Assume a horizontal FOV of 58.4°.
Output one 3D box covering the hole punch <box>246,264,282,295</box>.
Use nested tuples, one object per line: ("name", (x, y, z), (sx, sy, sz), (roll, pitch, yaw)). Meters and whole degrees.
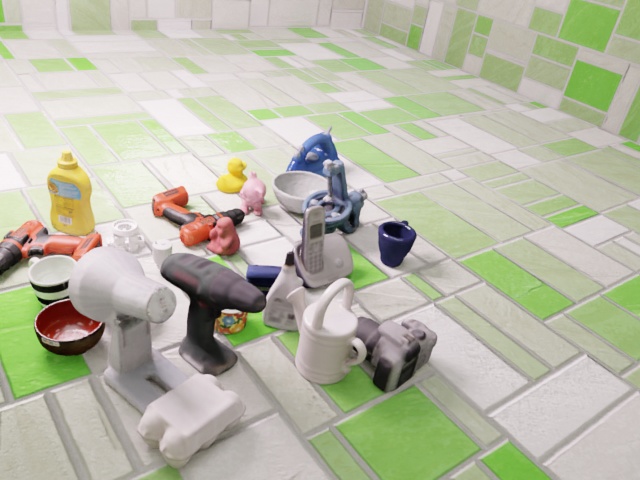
("hole punch", (-0.104, 0.080, 1.182), (0.109, 0.091, 0.101), (5, 32, -7))

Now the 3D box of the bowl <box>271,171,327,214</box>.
("bowl", (-0.049, -0.117, 1.526), (0.167, 0.075, 0.167), (7, 32, -4))

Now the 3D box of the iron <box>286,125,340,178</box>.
("iron", (-0.032, -0.237, 1.659), (0.118, 0.141, 0.259), (23, 34, 20))

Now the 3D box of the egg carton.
("egg carton", (-0.194, 0.271, 0.872), (0.107, 0.069, 0.151), (28, 36, 27))

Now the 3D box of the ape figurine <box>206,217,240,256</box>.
("ape figurine", (-0.216, -0.011, 1.294), (0.076, 0.092, 0.077), (1, 33, -14))

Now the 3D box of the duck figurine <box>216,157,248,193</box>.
("duck figurine", (-0.238, -0.183, 1.567), (0.077, 0.086, 0.105), (28, 36, 27))

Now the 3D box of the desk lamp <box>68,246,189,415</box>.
("desk lamp", (-0.298, 0.135, 0.923), (0.202, 0.213, 0.118), (28, 36, 27))

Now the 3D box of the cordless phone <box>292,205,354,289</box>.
("cordless phone", (0.011, 0.004, 1.245), (0.148, 0.185, 0.093), (-19, 42, -38))

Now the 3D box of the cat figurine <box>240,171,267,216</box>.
("cat figurine", (-0.170, -0.128, 1.469), (0.067, 0.118, 0.127), (5, 32, -7))

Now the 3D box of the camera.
("camera", (0.127, 0.187, 1.067), (0.136, 0.101, 0.143), (32, 38, 31))

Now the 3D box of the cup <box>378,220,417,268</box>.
("cup", (0.181, 0.009, 1.370), (0.091, 0.095, 0.118), (20, 33, 15))

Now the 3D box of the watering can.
("watering can", (0.010, 0.148, 1.007), (0.172, 0.194, 0.101), (18, 33, 13))

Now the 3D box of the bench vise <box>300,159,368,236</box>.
("bench vise", (0.036, -0.111, 1.403), (0.121, 0.220, 0.208), (21, 33, 18))

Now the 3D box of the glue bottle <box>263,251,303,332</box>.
("glue bottle", (-0.064, 0.095, 1.091), (0.078, 0.173, 0.037), (12, 32, 4))

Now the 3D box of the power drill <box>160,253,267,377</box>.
("power drill", (-0.183, 0.125, 0.976), (0.228, 0.208, 0.076), (29, 37, 28))
